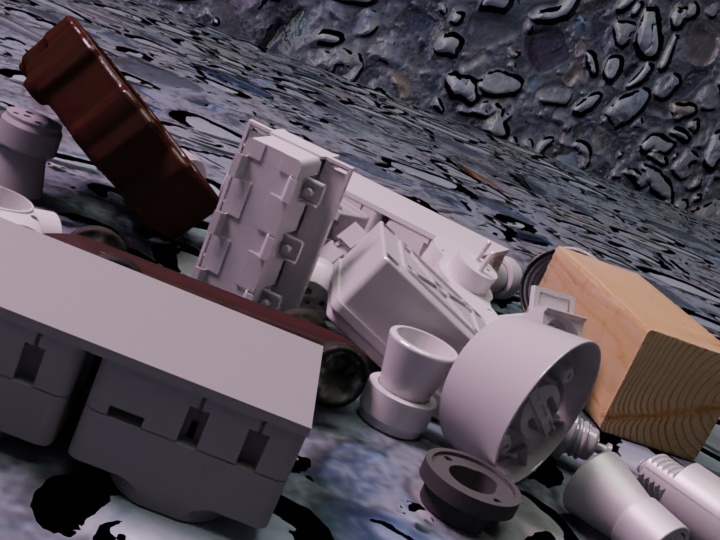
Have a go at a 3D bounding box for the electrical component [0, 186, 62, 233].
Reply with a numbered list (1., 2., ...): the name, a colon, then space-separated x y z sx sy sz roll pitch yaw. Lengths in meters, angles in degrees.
1. electrical component: -0.200 -0.020 0.624 0.079 0.044 0.077 11 18 -43

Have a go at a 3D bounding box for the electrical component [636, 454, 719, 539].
1. electrical component: 0.207 0.144 0.670 0.043 0.043 0.081 8 20 -47

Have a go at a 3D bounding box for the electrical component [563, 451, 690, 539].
1. electrical component: 0.152 0.139 0.607 0.044 0.044 0.065 11 23 -42

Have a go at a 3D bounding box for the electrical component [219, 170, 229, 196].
1. electrical component: -0.084 -0.070 0.933 0.051 0.080 0.080 32 15 12

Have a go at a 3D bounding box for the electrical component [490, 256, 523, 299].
1. electrical component: 0.129 0.006 1.063 0.045 0.045 0.055 33 16 35

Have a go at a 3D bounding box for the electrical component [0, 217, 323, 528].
1. electrical component: -0.116 0.043 0.488 0.186 0.060 0.105 22 14 -5

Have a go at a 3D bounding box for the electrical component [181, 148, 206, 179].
1. electrical component: -0.167 -0.088 0.937 0.055 0.045 0.045 32 16 32

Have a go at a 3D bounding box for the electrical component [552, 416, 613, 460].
1. electrical component: 0.126 0.102 0.702 0.078 0.040 0.040 25 14 4

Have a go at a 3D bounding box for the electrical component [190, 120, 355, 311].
1. electrical component: -0.065 -0.027 0.708 0.079 0.121 0.063 26 17 13

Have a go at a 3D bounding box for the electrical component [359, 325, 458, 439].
1. electrical component: 0.028 0.067 0.644 0.045 0.055 0.045 22 14 -6

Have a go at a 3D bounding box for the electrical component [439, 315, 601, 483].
1. electrical component: 0.096 0.077 0.631 0.099 0.099 0.064 9 14 -45

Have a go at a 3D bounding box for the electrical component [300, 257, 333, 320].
1. electrical component: -0.035 0.016 0.770 0.040 0.040 0.046 22 19 -3

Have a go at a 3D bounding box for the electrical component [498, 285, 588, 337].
1. electrical component: 0.135 0.056 0.825 0.042 0.081 0.064 17 -14 -31

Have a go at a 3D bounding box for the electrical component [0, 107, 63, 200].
1. electrical component: -0.243 -0.084 0.774 0.045 0.055 0.045 22 14 -6

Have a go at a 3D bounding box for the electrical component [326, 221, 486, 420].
1. electrical component: 0.034 0.031 0.718 0.109 0.056 0.108 43 11 -11

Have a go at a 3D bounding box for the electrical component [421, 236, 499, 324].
1. electrical component: 0.084 0.009 0.859 0.052 0.073 0.138 28 23 -16

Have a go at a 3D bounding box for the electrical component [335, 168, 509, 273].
1. electrical component: 0.032 -0.030 1.007 0.186 0.060 0.105 28 14 19

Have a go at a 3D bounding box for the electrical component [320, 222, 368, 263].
1. electrical component: 0.000 0.000 0.857 0.055 0.066 0.048 46 -10 40

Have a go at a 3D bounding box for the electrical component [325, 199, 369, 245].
1. electrical component: -0.046 -0.032 0.889 0.095 0.059 0.054 8 21 -47
